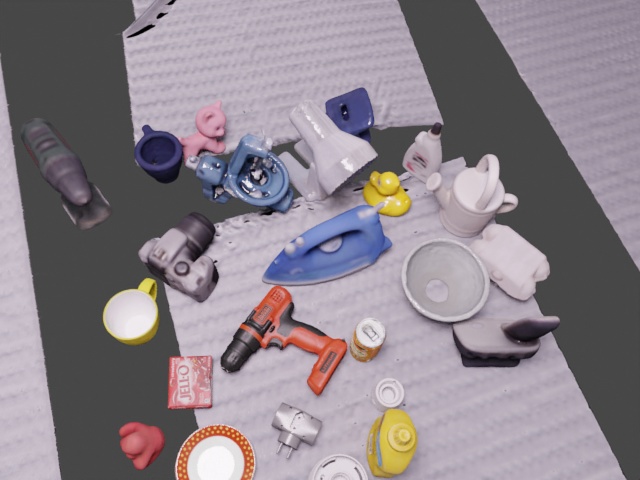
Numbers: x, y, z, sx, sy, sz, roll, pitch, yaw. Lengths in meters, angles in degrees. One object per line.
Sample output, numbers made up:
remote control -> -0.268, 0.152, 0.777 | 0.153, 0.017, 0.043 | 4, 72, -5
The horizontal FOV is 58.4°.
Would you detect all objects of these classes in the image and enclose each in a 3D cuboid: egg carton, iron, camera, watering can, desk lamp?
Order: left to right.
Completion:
camera -> -0.244, 0.019, 1.064 | 0.143, 0.101, 0.137 | 30, 67, 10
desk lamp -> 0.004, -0.159, 1.104 | 0.118, 0.213, 0.203 | -39, 73, -19
iron -> 0.010, 0.004, 1.068 | 0.258, 0.141, 0.118 | -23, 68, -14
watering can -> 0.294, -0.089, 1.103 | 0.173, 0.194, 0.101 | -10, 66, -9
egg carton -> 0.366, 0.042, 1.116 | 0.150, 0.069, 0.107 | 41, 69, 14

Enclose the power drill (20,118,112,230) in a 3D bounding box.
power drill -> -0.455, -0.107, 1.048 | 0.076, 0.208, 0.229 | -35, 72, -18

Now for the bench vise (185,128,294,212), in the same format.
bench vise -> -0.152, -0.127, 1.073 | 0.207, 0.220, 0.121 | -2, 65, -5

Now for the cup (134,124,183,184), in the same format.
cup -> -0.322, -0.166, 1.148 | 0.092, 0.095, 0.117 | -27, 70, -16

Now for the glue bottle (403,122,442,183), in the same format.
glue bottle -> 0.216, -0.183, 1.153 | 0.078, 0.173, 0.037 | 36, 68, 12

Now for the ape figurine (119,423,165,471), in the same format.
ape figurine -> -0.292, 0.328, 0.920 | 0.076, 0.092, 0.078 | -9, 66, -8

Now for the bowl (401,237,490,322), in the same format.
bowl -> 0.229, 0.085, 1.083 | 0.167, 0.075, 0.167 | 2, 65, -3

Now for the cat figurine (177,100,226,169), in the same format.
cat figurine -> -0.239, -0.223, 1.168 | 0.128, 0.118, 0.067 | -37, 72, -19

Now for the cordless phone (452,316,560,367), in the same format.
cordless phone -> 0.320, 0.158, 0.995 | 0.147, 0.185, 0.094 | -3, 65, -5

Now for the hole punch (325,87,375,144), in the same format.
hole punch -> 0.060, -0.260, 1.222 | 0.101, 0.091, 0.108 | -8, 66, -8

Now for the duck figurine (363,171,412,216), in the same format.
duck figurine -> 0.140, -0.101, 1.157 | 0.104, 0.086, 0.077 | 32, 67, 11
